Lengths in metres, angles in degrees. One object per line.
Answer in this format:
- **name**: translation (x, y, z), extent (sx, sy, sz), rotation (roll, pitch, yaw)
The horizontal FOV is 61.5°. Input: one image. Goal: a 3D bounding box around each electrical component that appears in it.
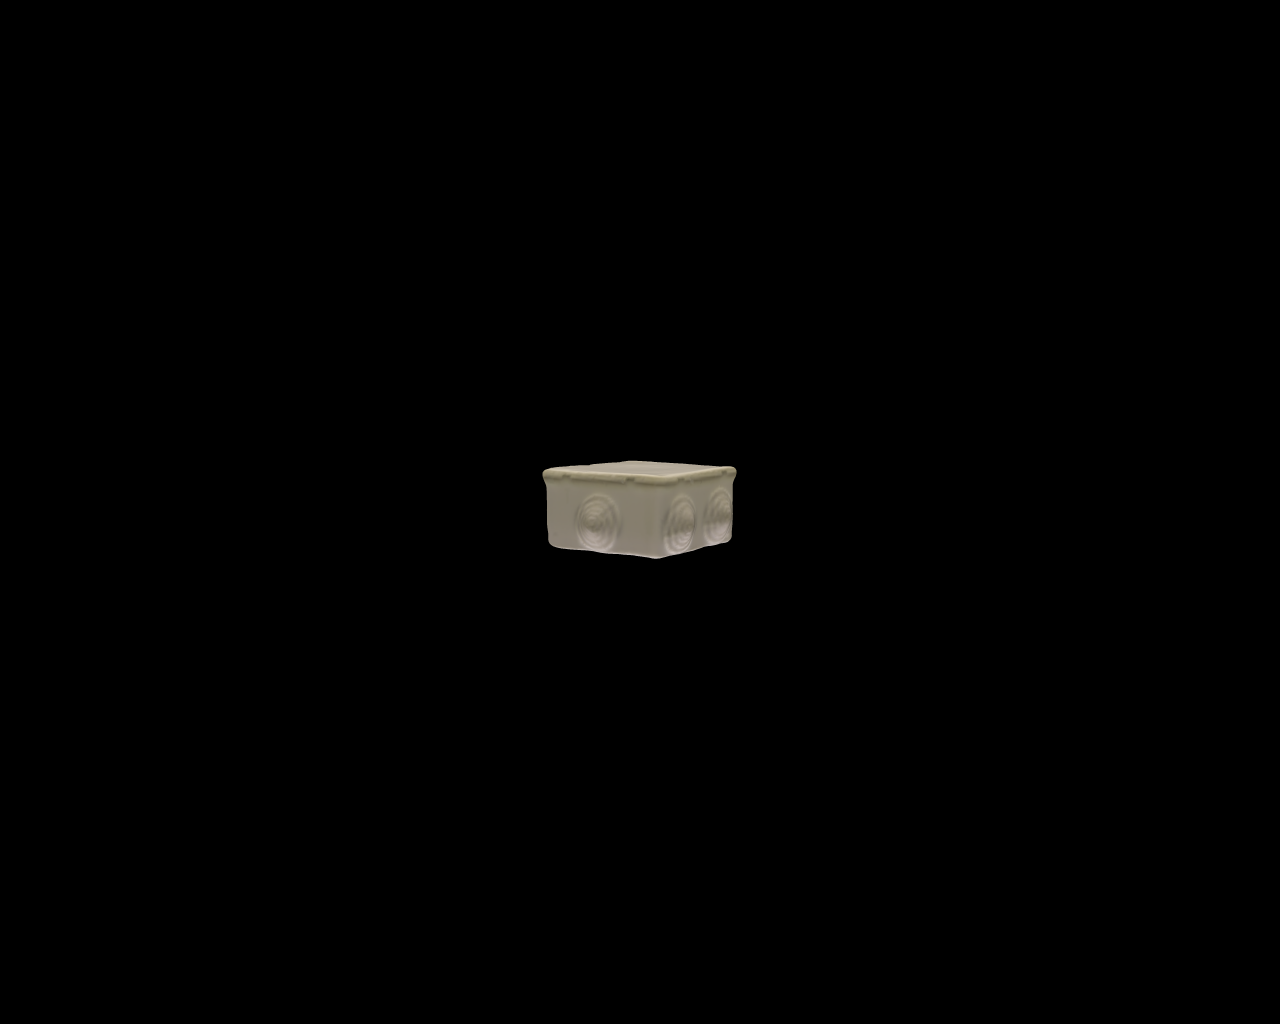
- **electrical component**: translation (0.001, -0.003, 0.650), extent (0.100, 0.048, 0.100), rotation (5, 9, 35)
